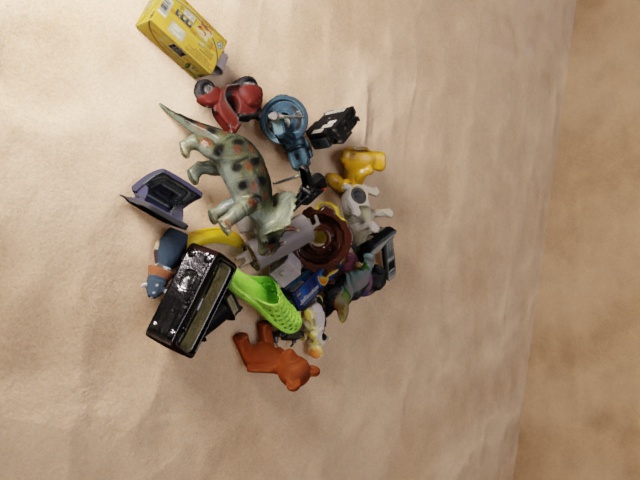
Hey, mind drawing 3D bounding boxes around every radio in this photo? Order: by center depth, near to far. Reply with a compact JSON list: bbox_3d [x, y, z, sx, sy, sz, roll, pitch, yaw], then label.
[{"bbox_3d":[-0.273,0.127,1.153,0.131,0.073,0.229,67,44,-67],"label":"radio"}]

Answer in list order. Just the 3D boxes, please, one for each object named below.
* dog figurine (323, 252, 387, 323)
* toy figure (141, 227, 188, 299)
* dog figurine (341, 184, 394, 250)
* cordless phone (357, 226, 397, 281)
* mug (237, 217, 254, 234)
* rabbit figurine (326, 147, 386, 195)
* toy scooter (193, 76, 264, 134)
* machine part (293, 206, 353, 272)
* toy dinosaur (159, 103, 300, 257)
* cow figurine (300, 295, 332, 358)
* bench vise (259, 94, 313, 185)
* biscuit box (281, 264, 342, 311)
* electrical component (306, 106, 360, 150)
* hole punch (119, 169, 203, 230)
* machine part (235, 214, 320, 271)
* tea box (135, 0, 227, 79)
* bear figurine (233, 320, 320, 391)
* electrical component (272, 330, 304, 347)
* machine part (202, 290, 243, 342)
[{"bbox_3d":[0.093,0.152,1.577,0.191,0.109,0.219,49,61,-41],"label":"dog figurine"},{"bbox_3d":[-0.329,0.051,1.142,0.057,0.064,0.154,79,31,-77],"label":"toy figure"},{"bbox_3d":[0.093,-0.067,1.543,0.121,0.190,0.172,-32,89,-32],"label":"dog figurine"},{"bbox_3d":[0.185,0.059,1.690,0.146,0.089,0.184,-34,121,-42],"label":"cordless phone"},{"bbox_3d":[-0.162,-0.078,1.286,0.081,0.110,0.107,-26,100,-46],"label":"mug"},{"bbox_3d":[0.105,-0.177,1.565,0.162,0.122,0.173,-20,126,-43],"label":"rabbit figurine"},{"bbox_3d":[-0.194,-0.303,1.233,0.184,0.075,0.135,-19,81,-43],"label":"toy scooter"},{"bbox_3d":[-0.003,-0.004,1.425,0.179,0.056,0.179,0,96,-4],"label":"machine part"},{"bbox_3d":[-0.179,-0.144,1.172,0.192,0.131,0.404,-27,98,-22],"label":"toy dinosaur"},{"bbox_3d":[-0.014,0.240,1.496,0.098,0.068,0.167,-36,120,-50],"label":"cow figurine"},{"bbox_3d":[-0.082,-0.257,1.311,0.240,0.129,0.223,-18,101,-83],"label":"bench vise"},{"bbox_3d":[-0.024,0.110,1.477,0.203,0.059,0.062,-43,122,-37],"label":"biscuit box"},{"bbox_3d":[0.030,-0.301,1.468,0.134,0.115,0.058,-53,124,-31],"label":"electrical component"},{"bbox_3d":[-0.318,-0.085,1.098,0.142,0.116,0.092,31,76,-42],"label":"hole punch"},{"bbox_3d":[-0.100,0.005,1.323,0.243,0.079,0.079,-28,114,-26],"label":"machine part"},{"bbox_3d":[-0.291,-0.436,1.141,0.169,0.068,0.098,40,65,-43],"label":"tea box"},{"bbox_3d":[-0.104,0.283,1.302,0.120,0.196,0.131,-24,109,-41],"label":"bear figurine"},{"bbox_3d":[-0.089,0.244,1.430,0.102,0.045,0.078,6,60,-50],"label":"electrical component"},{"bbox_3d":[-0.240,0.180,1.264,0.139,0.039,0.084,-48,134,-37],"label":"machine part"}]
